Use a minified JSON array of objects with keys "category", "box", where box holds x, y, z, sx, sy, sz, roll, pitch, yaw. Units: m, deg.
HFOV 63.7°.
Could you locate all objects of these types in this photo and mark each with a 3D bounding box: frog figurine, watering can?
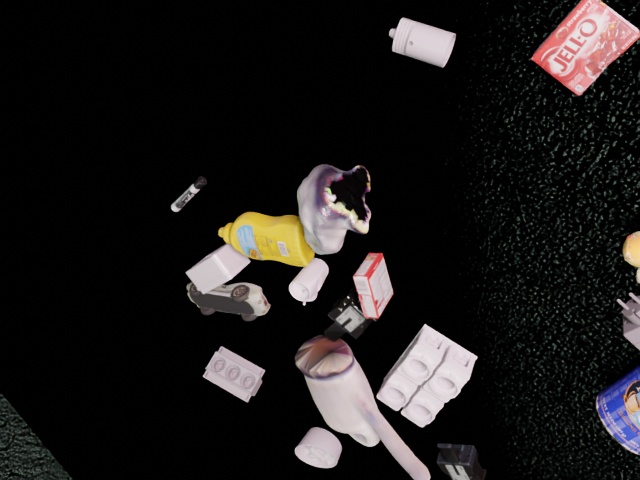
[{"category":"frog figurine","box":[0.003,-0.042,0.834,0.157,0.123,0.139,-34,66,49]},{"category":"watering can","box":[0.063,0.303,0.975,0.348,0.105,0.222,7,124,60]}]
